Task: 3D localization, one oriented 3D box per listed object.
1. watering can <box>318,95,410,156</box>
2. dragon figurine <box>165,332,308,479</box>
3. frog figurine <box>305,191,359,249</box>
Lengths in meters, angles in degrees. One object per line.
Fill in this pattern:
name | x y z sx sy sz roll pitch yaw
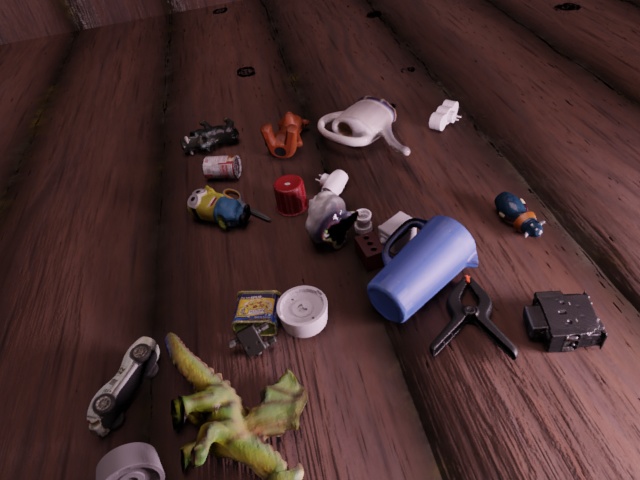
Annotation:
watering can | 0.161 -0.347 1.585 0.350 0.101 0.228 21 49 30
dragon figurine | -0.145 0.305 0.955 0.243 0.119 0.419 -5 41 -22
frog figurine | 0.004 -0.065 1.285 0.123 0.134 0.162 -14 40 -31
